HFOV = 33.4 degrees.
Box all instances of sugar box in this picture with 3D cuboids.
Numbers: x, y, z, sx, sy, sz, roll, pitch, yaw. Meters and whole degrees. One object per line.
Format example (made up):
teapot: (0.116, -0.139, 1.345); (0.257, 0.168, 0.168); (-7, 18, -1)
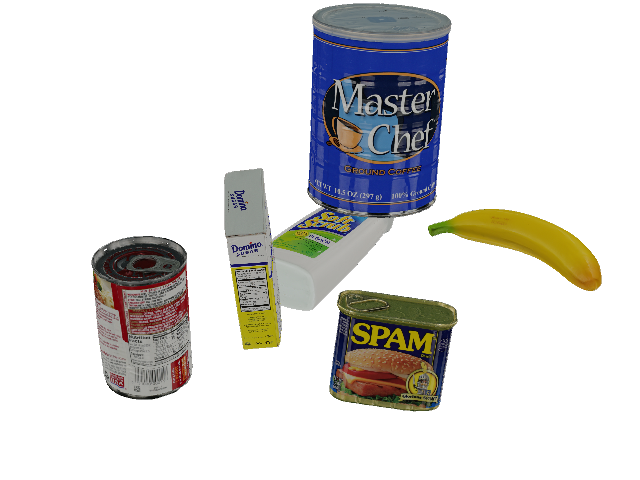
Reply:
sugar box: (-0.069, 0.022, 1.087); (0.048, 0.093, 0.176); (-7, -44, 1)

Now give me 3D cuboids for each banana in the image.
banana: (0.199, 0.004, 1.027); (0.069, 0.037, 0.198); (-40, 38, -28)

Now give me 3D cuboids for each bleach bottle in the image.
bleach bottle: (0.015, -0.007, 1.330); (0.103, 0.068, 0.250); (16, 36, 26)

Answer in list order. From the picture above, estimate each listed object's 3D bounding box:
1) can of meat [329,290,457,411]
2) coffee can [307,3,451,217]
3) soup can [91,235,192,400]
can of meat: (0.060, 0.095, 0.914); (0.102, 0.084, 0.057); (8, 17, 3)
coffee can: (0.043, -0.101, 0.814); (0.103, 0.140, 0.103); (2, 24, -1)
soup can: (-0.129, 0.057, 0.784); (0.068, 0.102, 0.068); (0, 28, 0)
